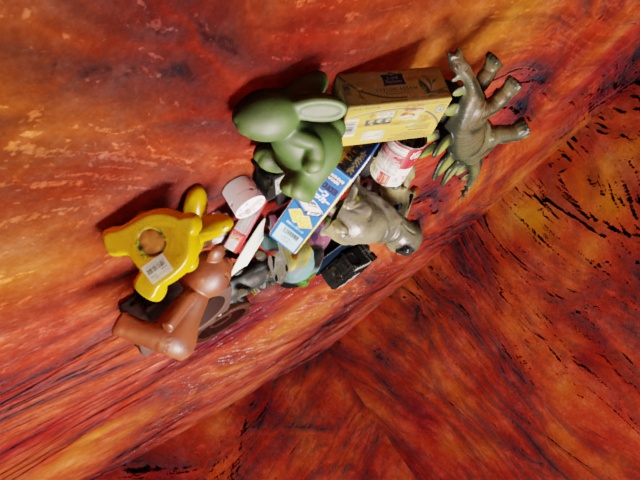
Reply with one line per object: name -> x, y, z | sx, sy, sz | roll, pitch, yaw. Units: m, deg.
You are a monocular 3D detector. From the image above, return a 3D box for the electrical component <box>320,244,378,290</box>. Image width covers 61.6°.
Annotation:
electrical component -> 0.069, 0.074, 1.417 | 0.115, 0.058, 0.134 | -17, 158, -49

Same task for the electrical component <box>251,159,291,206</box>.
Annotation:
electrical component -> -0.069, -0.104, 0.889 | 0.075, 0.048, 0.119 | -33, 165, -11

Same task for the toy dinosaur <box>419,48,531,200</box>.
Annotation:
toy dinosaur -> 0.277, -0.194, 1.003 | 0.198, 0.105, 0.470 | -32, 151, 11

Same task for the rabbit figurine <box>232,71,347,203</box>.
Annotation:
rabbit figurine -> -0.036, -0.146, 0.722 | 0.159, 0.121, 0.170 | -37, 150, 15

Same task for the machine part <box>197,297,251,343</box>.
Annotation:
machine part -> -0.254, 0.186, 1.326 | 0.179, 0.056, 0.179 | -32, 165, -10

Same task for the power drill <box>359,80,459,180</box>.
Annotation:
power drill -> 0.168, -0.219, 1.027 | 0.207, 0.086, 0.232 | -20, 156, -26

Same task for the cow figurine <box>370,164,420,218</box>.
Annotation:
cow figurine -> 0.152, -0.087, 1.136 | 0.127, 0.086, 0.194 | -28, 138, -49

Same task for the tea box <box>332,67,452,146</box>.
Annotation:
tea box -> 0.103, -0.205, 0.830 | 0.170, 0.068, 0.098 | -9, 156, -17

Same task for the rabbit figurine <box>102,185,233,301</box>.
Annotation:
rabbit figurine -> -0.217, -0.006, 0.798 | 0.162, 0.122, 0.173 | -45, 179, -2

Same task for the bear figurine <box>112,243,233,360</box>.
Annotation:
bear figurine -> -0.230, 0.091, 0.885 | 0.120, 0.132, 0.196 | 84, 25, -74

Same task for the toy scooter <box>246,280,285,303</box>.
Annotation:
toy scooter -> -0.094, 0.086, 1.309 | 0.184, 0.075, 0.135 | -30, 177, -28

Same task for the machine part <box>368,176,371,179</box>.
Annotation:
machine part -> 0.139, -0.174, 1.155 | 0.139, 0.039, 0.084 | -22, 151, -36

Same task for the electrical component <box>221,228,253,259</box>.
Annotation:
electrical component -> -0.159, 0.000, 1.003 | 0.078, 0.045, 0.102 | -24, 161, -31

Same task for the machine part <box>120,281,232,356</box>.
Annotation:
machine part -> -0.279, 0.129, 1.051 | 0.201, 0.087, 0.201 | -27, 162, -24

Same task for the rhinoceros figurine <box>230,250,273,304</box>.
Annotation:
rhinoceros figurine -> -0.182, 0.097, 1.207 | 0.190, 0.073, 0.112 | -33, 175, -17

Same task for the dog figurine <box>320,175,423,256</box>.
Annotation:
dog figurine -> 0.112, -0.016, 1.022 | 0.121, 0.190, 0.172 | -51, -172, 43

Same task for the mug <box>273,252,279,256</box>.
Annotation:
mug -> -0.060, 0.013, 1.214 | 0.109, 0.081, 0.107 | -27, 153, -3

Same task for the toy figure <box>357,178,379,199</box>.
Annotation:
toy figure -> 0.096, -0.076, 1.269 | 0.180, 0.082, 0.089 | -51, 171, 29

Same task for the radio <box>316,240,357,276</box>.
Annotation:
radio -> 0.059, -0.008, 1.401 | 0.229, 0.073, 0.131 | -37, 164, -4

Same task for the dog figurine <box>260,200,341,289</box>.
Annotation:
dog figurine -> -0.002, -0.003, 1.107 | 0.219, 0.192, 0.108 | -11, 148, -24
